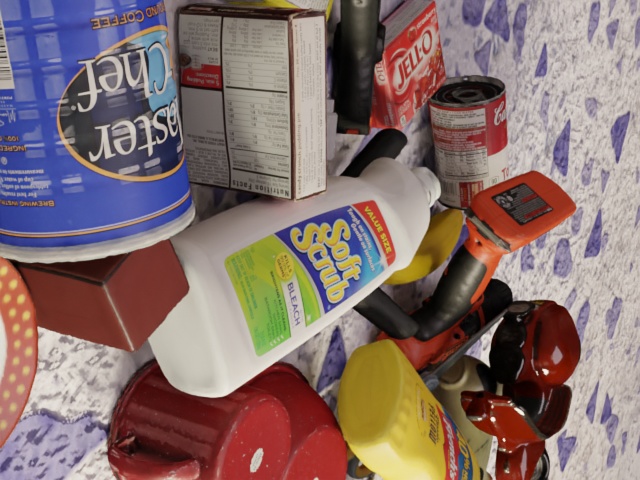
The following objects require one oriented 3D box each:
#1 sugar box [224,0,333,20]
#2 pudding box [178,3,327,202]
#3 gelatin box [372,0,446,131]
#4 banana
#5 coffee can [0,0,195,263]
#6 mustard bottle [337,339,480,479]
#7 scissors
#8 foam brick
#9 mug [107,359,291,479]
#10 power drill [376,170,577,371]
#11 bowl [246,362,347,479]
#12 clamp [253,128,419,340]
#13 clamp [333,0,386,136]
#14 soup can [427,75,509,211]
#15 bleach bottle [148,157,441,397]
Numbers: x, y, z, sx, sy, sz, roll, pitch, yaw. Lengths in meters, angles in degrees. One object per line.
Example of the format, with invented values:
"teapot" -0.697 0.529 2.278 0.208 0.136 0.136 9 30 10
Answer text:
"sugar box" -0.050 -0.194 0.640 0.175 0.048 0.093 12 88 -54
"pudding box" -0.041 -0.084 0.646 0.039 0.090 0.113 -26 120 -51
"gelatin box" 0.067 -0.140 0.854 0.089 0.030 0.073 -48 137 -39
"banana" 0.074 0.003 0.904 0.197 0.037 0.069 2 100 -58
"coffee can" -0.119 -0.072 0.508 0.102 0.103 0.140 -30 120 -50
"mustard bottle" 0.081 0.169 0.852 0.191 0.058 0.096 53 28 -39
"scissors" 0.086 0.139 0.921 0.201 0.016 0.096 -31 141 -21
"foam brick" -0.119 0.018 0.569 0.053 0.078 0.051 -51 137 -37
"mug" -0.078 0.127 0.662 0.117 0.082 0.093 -3 102 -57
"power drill" 0.144 0.029 0.927 0.184 0.057 0.188 -24 150 -46
"bowl" -0.027 0.174 0.785 0.161 0.055 0.162 -25 121 -52
"clamp" 0.003 -0.007 0.771 0.209 0.036 0.164 3 86 -47
"clamp" 0.027 -0.139 0.744 0.120 0.039 0.171 -70 164 -54
"soup can" 0.130 -0.085 0.935 0.068 0.069 0.102 -40 131 -45
"bleach bottle" -0.005 0.001 0.691 0.250 0.068 0.102 -32 113 -42
